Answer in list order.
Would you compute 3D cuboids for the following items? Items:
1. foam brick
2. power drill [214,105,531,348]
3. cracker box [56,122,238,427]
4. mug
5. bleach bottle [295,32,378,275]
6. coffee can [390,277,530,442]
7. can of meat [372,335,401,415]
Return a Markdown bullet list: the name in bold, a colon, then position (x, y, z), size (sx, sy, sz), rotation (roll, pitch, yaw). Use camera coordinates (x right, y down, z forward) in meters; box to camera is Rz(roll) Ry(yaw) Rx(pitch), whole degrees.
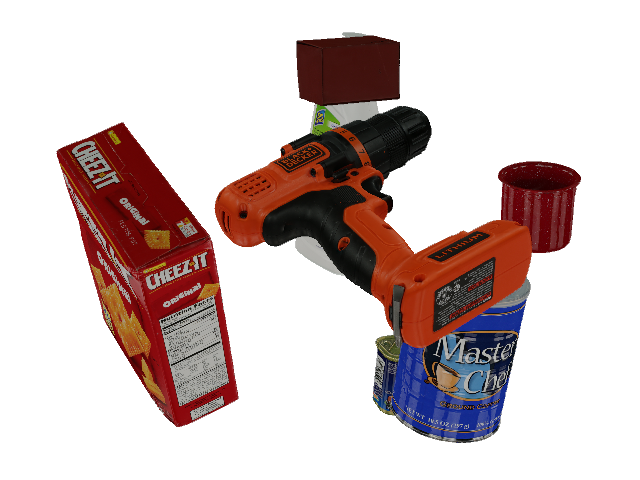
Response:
- **foam brick**: position (0.024, -0.149, 0.932), size (0.078, 0.051, 0.053), rotation (-8, 20, -23)
- **power drill**: position (0.049, -0.018, 0.720), size (0.184, 0.057, 0.188), rotation (-30, 44, -26)
- **cracker box**: position (-0.147, 0.034, 0.911), size (0.072, 0.214, 0.164), rotation (-26, 51, -19)
- **mug**: position (0.259, -0.041, 1.243), size (0.093, 0.081, 0.117), rotation (21, 34, 39)
- **bleach bottle**: position (0.028, -0.096, 1.156), size (0.067, 0.251, 0.103), rotation (-9, 25, -36)
- **coffee can**: position (0.123, 0.093, 0.954), size (0.103, 0.140, 0.103), rotation (6, 22, -3)
- **can of meat**: position (0.116, 0.164, 1.325), size (0.102, 0.084, 0.057), rotation (-6, 27, -21)
